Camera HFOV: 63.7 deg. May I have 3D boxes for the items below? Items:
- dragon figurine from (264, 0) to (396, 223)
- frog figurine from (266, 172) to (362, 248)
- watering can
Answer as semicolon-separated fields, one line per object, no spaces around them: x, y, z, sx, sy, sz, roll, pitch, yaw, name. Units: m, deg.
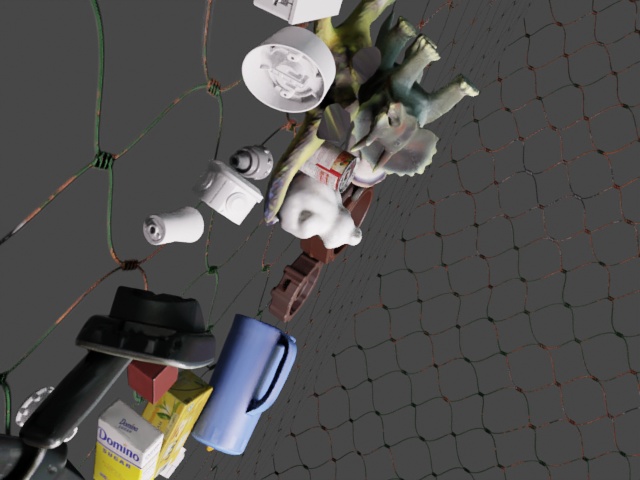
0.027;-0.229;0.782;0.404;0.122;0.246;-62;174;20;dragon figurine
0.003;-0.046;0.919;0.139;0.160;0.120;-39;154;-53;frog figurine
0.101;-0.194;1.002;0.219;0.104;0.356;102;2;-47;watering can
